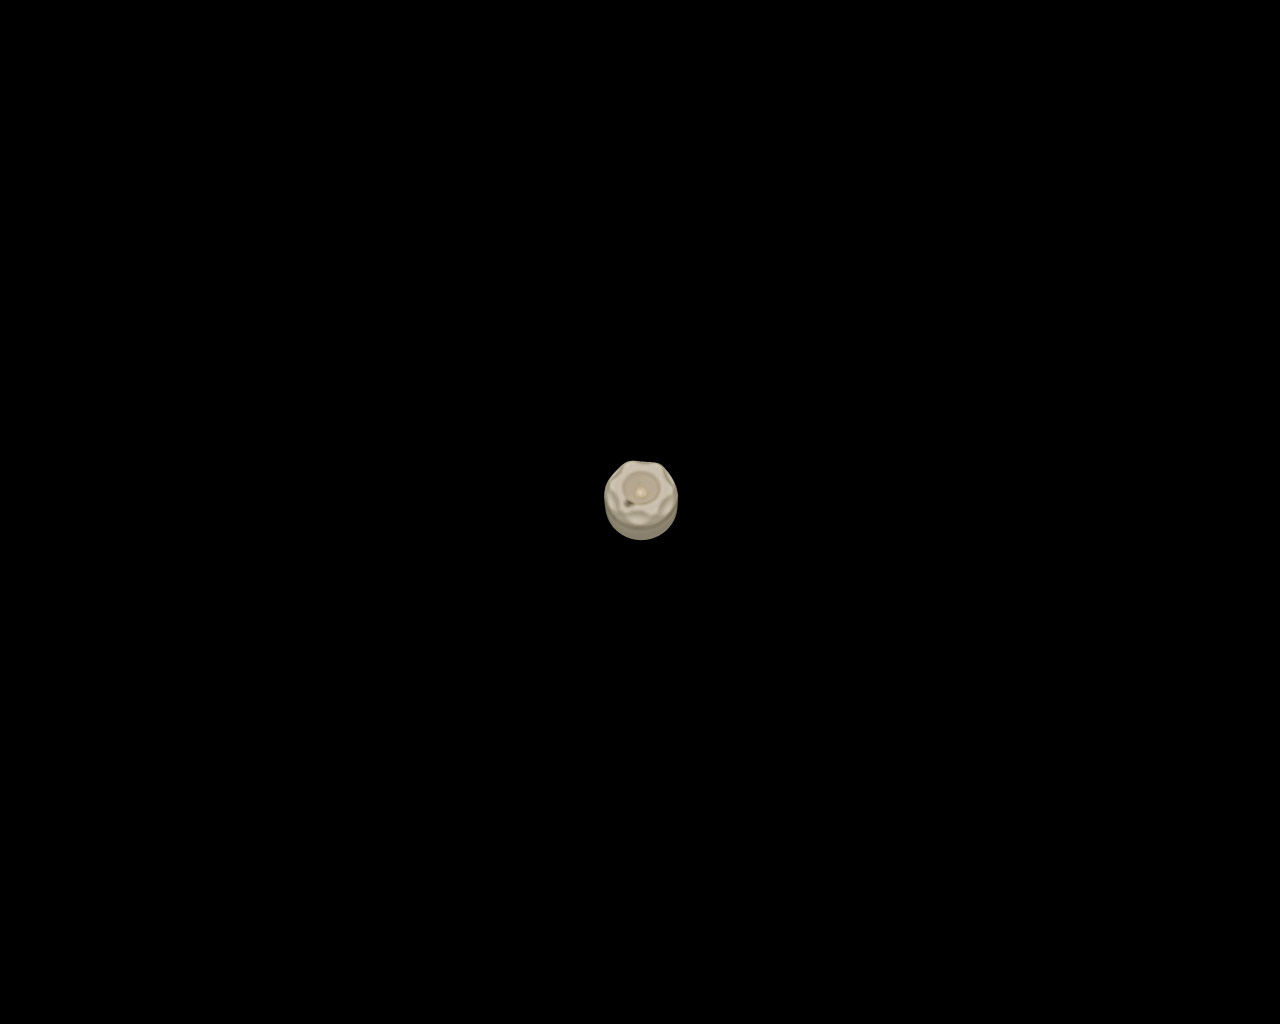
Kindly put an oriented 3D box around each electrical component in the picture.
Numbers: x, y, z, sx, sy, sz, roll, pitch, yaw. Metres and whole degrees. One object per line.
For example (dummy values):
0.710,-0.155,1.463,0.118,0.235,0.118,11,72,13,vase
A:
0.001,-0.003,0.650,0.043,0.043,0.062,0,-24,0,electrical component
